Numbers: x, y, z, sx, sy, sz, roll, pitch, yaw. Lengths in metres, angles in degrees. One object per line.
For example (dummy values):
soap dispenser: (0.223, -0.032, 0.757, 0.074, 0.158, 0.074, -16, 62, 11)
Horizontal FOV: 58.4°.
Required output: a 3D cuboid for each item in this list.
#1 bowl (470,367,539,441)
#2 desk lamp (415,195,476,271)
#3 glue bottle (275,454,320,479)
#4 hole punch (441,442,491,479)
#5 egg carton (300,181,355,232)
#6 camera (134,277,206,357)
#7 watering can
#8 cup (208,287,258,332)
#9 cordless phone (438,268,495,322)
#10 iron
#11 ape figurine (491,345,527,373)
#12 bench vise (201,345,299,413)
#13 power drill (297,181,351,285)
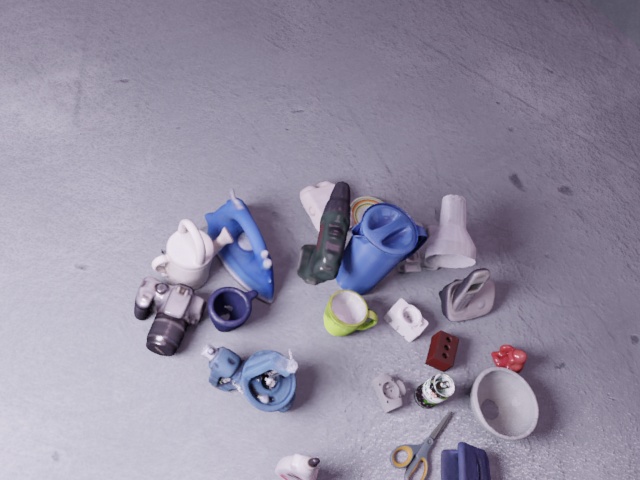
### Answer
bowl: (0.411, 0.383, 1.321, 0.168, 0.074, 0.167, 9, 58, -14)
desk lamp: (0.301, -0.003, 1.429, 0.118, 0.213, 0.203, 11, 57, -13)
glue bottle: (-0.031, 0.429, 1.077, 0.078, 0.173, 0.037, 27, 55, -2)
hole punch: (0.318, 0.490, 1.214, 0.101, 0.091, 0.108, 13, 57, -12)
egg carton: (0.016, -0.079, 1.462, 0.107, 0.069, 0.150, -20, 69, -28)
camera: (-0.321, 0.159, 1.181, 0.143, 0.100, 0.137, 20, 56, -7)
watering can: (-0.271, 0.020, 1.225, 0.101, 0.194, 0.173, 40, 56, 7)
cup: (-0.189, 0.153, 1.235, 0.118, 0.095, 0.091, -29, 73, -31)
cordless phone: (0.386, 0.122, 1.402, 0.148, 0.185, 0.094, -10, 64, -24)
iron: (-0.159, 0.010, 1.303, 0.119, 0.141, 0.258, -23, 70, -29)
ape figurine: (0.466, 0.290, 1.386, 0.076, 0.092, 0.078, 31, 55, 1)
bench vise: (-0.131, 0.263, 1.114, 0.208, 0.219, 0.121, 12, 57, -12)
power drill: (0.012, 0.005, 1.326, 0.076, 0.208, 0.229, 14, 57, -11)
